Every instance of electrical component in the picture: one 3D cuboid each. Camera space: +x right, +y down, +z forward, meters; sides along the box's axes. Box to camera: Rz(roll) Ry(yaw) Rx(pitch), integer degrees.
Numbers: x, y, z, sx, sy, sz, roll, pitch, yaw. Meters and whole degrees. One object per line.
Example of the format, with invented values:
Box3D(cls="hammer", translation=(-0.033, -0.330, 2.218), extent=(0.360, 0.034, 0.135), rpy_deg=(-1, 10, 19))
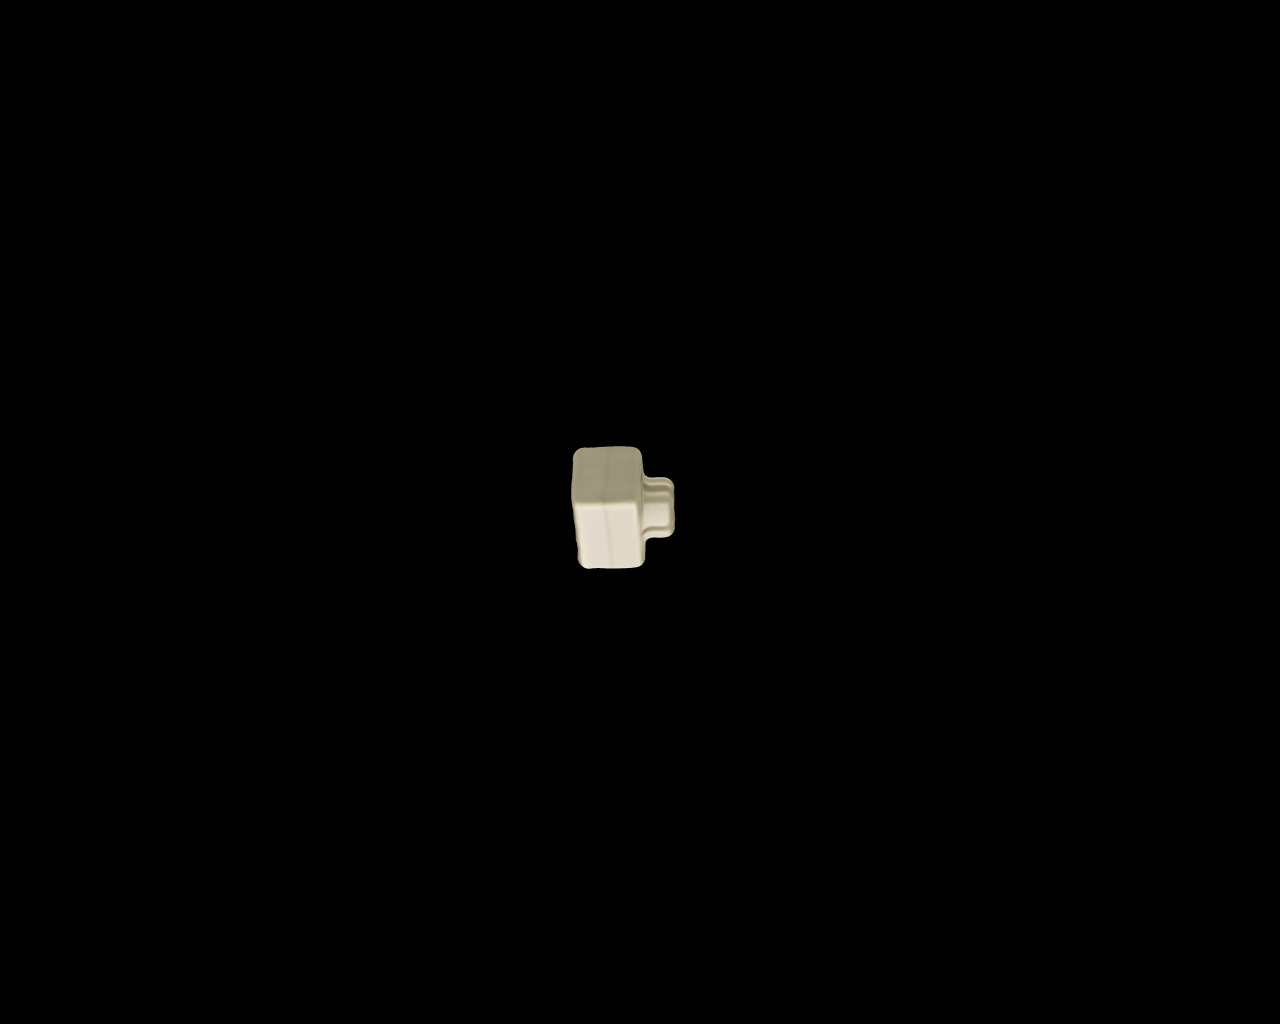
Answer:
Box3D(cls="electrical component", translation=(0.001, -0.003, 0.650), extent=(0.077, 0.047, 0.065), rpy_deg=(-2, -40, 2))
